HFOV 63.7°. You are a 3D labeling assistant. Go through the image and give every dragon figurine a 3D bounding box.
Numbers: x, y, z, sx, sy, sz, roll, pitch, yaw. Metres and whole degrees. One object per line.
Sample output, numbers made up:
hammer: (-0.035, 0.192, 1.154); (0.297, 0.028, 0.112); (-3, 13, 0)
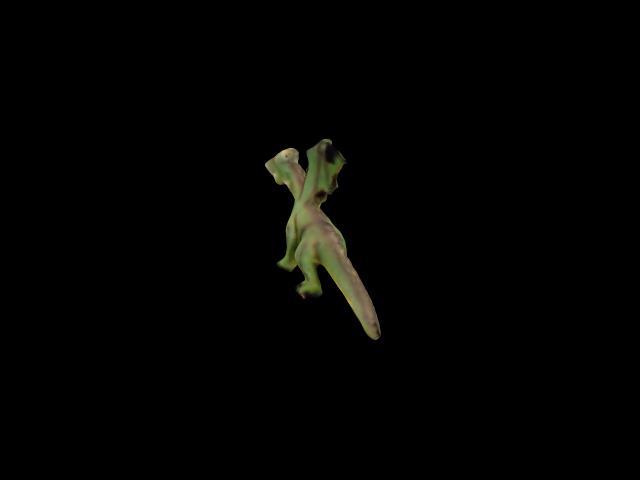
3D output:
dragon figurine: (0.003, -0.043, 0.850); (0.123, 0.238, 0.416); (-12, 29, -24)
